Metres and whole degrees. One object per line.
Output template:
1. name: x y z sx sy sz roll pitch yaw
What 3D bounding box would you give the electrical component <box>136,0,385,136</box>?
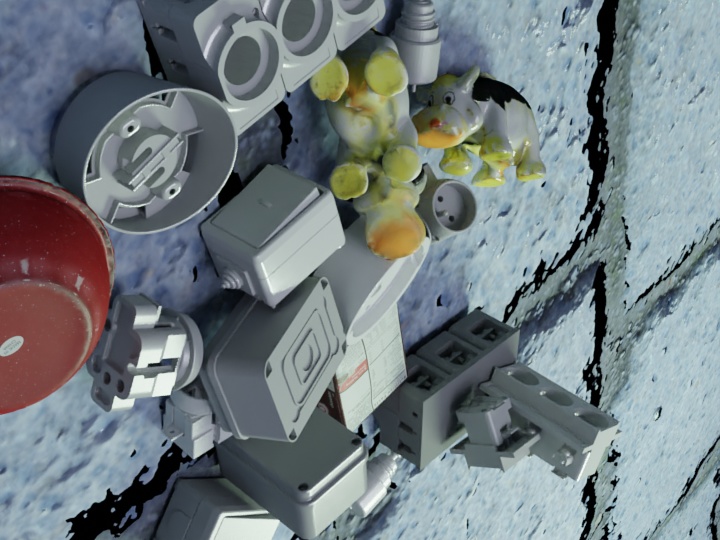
1. electrical component: -0.055 -0.167 0.690 0.150 0.062 0.089 -44 142 -25

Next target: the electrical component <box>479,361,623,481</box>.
1. electrical component: 0.182 0.148 1.050 0.079 0.121 0.063 -7 121 -50

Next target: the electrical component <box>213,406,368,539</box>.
1. electrical component: -0.056 0.149 0.864 0.078 0.113 0.057 -36 141 -32

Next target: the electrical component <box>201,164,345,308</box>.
1. electrical component: -0.067 -0.024 0.774 0.096 0.062 0.061 -43 142 -25

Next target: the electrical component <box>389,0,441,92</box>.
1. electrical component: 0.043 -0.179 0.827 0.040 0.040 0.078 -25 132 -41

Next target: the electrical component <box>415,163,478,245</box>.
1. electrical component: 0.050 -0.063 0.897 0.044 0.077 0.079 -35 101 -25

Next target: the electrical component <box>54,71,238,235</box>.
1. electrical component: -0.132 -0.071 0.655 0.099 0.064 0.099 -31 135 -37

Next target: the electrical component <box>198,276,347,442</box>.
1. electrical component: -0.062 0.062 0.788 0.113 0.057 0.078 -58 142 -46

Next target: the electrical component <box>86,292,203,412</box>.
1. electrical component: -0.145 0.055 0.733 0.057 0.058 0.078 0 113 -49

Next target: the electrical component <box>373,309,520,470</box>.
1. electrical component: 0.086 0.114 1.069 0.150 0.062 0.089 -31 135 -37

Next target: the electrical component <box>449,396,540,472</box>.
1. electrical component: 0.124 0.154 1.024 0.042 0.081 0.063 -28 105 -41

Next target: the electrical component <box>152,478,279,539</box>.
1. electrical component: -0.110 0.212 0.883 0.096 0.061 0.061 15 101 -55

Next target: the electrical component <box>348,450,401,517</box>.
1. electrical component: 0.011 0.206 1.054 0.078 0.040 0.040 -44 142 -25

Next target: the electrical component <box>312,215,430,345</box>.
1. electrical component: 0.000 0.000 0.870 0.108 0.060 0.108 -49 166 -16

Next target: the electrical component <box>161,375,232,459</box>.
1. electrical component: -0.120 0.103 0.810 0.066 0.048 0.055 -29 141 -38
